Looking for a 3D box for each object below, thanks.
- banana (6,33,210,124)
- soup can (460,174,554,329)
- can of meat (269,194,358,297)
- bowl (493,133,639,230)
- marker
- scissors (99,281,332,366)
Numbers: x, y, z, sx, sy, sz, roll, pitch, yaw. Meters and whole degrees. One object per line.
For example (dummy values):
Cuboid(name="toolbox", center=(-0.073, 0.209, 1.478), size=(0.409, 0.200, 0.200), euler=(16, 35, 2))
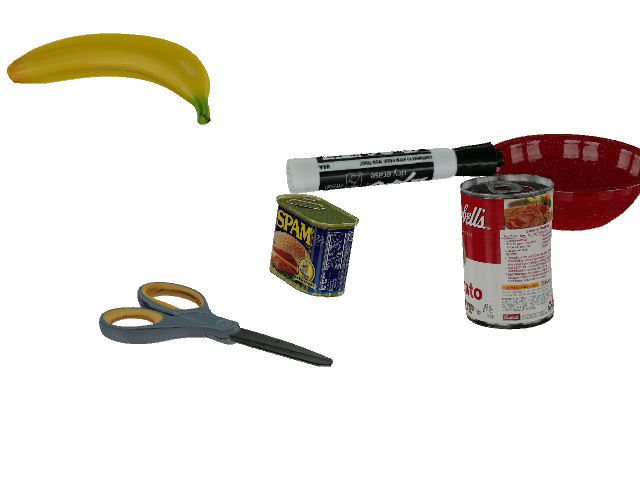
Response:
Cuboid(name="banana", center=(-0.172, -0.149, 0.914), size=(0.198, 0.069, 0.037), euler=(13, -40, 18))
Cuboid(name="soup can", center=(0.140, 0.007, 0.792), size=(0.068, 0.102, 0.068), euler=(-4, 15, 1))
Cuboid(name="can of meat", center=(-0.010, 0.005, 1.139), size=(0.057, 0.084, 0.102), euler=(-4, 21, -34))
Cuboid(name="bowl", center=(0.235, -0.052, 1.019), size=(0.162, 0.055, 0.162), euler=(-2, 24, 1))
Cuboid(name="marker", center=(0.042, -0.040, 0.587), size=(0.121, 0.020, 0.020), euler=(-6, 1, -9))
Cuboid(name="scissors", center=(-0.090, 0.071, 0.795), size=(0.096, 0.016, 0.202), euler=(-19, 27, -34))
